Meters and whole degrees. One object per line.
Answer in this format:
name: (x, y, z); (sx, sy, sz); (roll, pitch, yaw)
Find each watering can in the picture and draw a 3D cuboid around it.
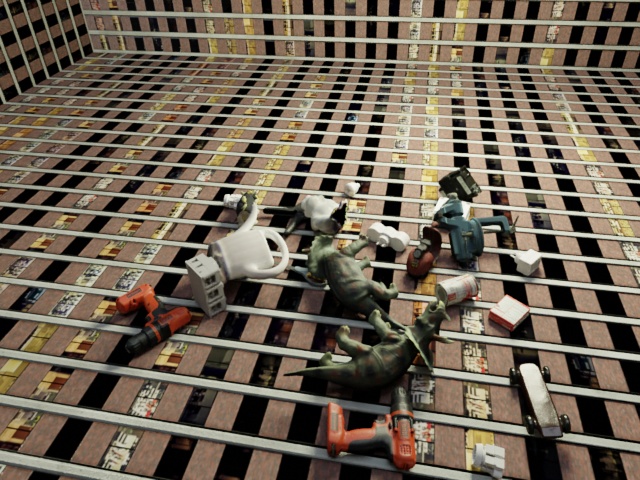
watering can: (-0.227, 0.014, 1.528); (0.225, 0.101, 0.354); (-16, 39, -17)

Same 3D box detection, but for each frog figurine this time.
frog figurine: (0.005, -0.086, 1.714); (0.159, 0.140, 0.120); (7, -40, 32)
